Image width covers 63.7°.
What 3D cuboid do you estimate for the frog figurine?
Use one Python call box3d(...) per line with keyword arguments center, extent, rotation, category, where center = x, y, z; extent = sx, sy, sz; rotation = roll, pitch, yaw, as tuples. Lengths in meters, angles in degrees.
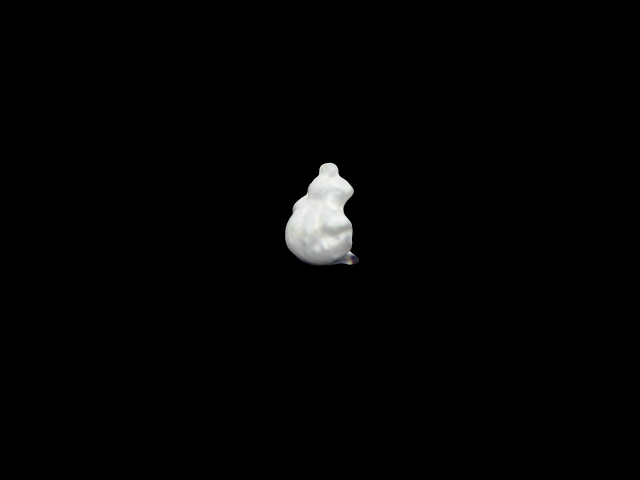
box3d(center=(0.003, -0.043, 0.850), extent=(0.123, 0.156, 0.139), rotation=(-11, 29, -20), category="frog figurine")
